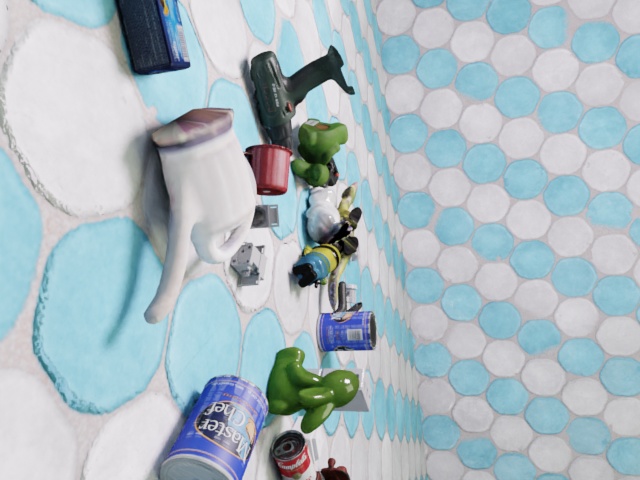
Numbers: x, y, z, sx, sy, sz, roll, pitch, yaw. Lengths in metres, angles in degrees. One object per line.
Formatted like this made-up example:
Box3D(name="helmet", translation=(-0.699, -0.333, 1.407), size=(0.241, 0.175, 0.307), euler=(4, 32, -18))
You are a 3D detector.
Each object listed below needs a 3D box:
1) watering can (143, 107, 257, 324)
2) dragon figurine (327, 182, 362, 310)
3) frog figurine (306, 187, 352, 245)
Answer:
Box3D(name="watering can", translation=(-0.168, -0.060, 0.716), size=(0.354, 0.104, 0.221), euler=(-62, 142, -61))
Box3D(name="dragon figurine", translation=(0.067, 0.011, 1.505), size=(0.239, 0.122, 0.416), euler=(61, 36, -71))
Box3D(name="frog figurine", translation=(0.004, -0.068, 1.347), size=(0.161, 0.121, 0.137), euler=(52, 17, 20))
